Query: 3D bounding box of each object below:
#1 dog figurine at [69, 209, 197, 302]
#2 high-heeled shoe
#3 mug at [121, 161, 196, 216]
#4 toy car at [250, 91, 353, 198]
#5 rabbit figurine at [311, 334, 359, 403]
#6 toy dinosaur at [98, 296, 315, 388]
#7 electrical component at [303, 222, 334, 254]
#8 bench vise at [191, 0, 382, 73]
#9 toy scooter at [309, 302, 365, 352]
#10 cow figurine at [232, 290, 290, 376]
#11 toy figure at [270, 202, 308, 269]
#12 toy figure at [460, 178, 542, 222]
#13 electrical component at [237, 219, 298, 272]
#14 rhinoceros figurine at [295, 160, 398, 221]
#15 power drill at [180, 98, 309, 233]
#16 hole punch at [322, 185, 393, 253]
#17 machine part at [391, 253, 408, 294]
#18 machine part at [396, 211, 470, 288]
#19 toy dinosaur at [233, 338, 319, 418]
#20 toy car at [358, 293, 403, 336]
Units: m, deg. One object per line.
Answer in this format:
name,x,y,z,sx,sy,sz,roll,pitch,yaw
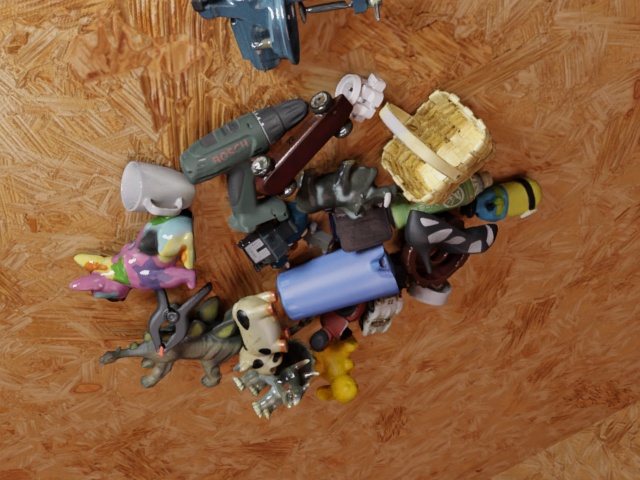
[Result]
dog figurine,-0.332,0.032,0.961,0.219,0.109,0.191,-5,134,-14
high-heeled shoe,0.271,-0.031,1.098,0.249,0.086,0.145,-27,111,-31
mug,-0.258,-0.079,0.888,0.107,0.110,0.080,-1,124,-42
toy car,-0.029,-0.154,0.868,0.202,0.053,0.089,-48,139,6
rabbit figurine,0.038,0.343,1.360,0.122,0.173,0.162,-1,128,-26
toy dinosaur,-0.237,0.225,1.187,0.471,0.105,0.198,-1,128,-30
electrical component,-0.002,-0.003,1.085,0.063,0.021,0.094,26,155,9
bench vise,-0.039,-0.324,0.712,0.241,0.129,0.223,-5,144,6
toy scooter,0.055,0.188,1.281,0.184,0.075,0.135,-56,153,9
cow figurine,-0.129,0.203,1.113,0.127,0.085,0.194,-8,119,11
toy figure,-0.066,-0.005,1.065,0.058,0.064,0.154,-33,156,-46
toy figure,0.395,-0.086,1.159,0.180,0.082,0.089,-4,131,-15
electrical component,-0.095,0.005,1.021,0.119,0.048,0.074,-26,101,43
rhinoceros figurine,0.048,-0.090,0.983,0.190,0.073,0.112,-6,93,-10
power drill,-0.108,-0.119,0.923,0.232,0.086,0.207,-23,141,-12
hole punch,0.074,-0.048,1.075,0.142,0.092,0.115,-15,105,-5
machine part,0.175,0.087,1.267,0.084,0.039,0.138,1,133,-16
machine part,0.252,0.019,1.191,0.179,0.056,0.179,-14,122,-24
toy dinosaur,-0.091,0.334,1.319,0.192,0.131,0.404,-33,170,-7
toy car,0.146,0.180,1.306,0.073,0.056,0.201,-9,152,-15
